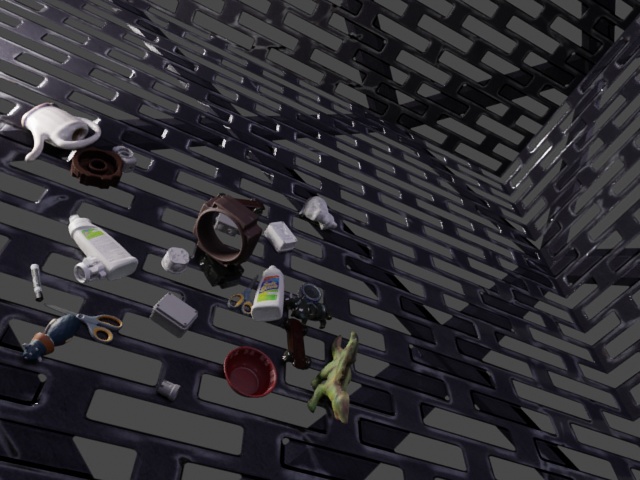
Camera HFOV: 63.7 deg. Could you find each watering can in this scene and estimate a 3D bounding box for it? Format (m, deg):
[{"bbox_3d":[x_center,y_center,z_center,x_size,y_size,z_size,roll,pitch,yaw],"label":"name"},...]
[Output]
[{"bbox_3d":[-0.922,-0.371,1.764,0.225,0.102,0.354,30,32,8],"label":"watering can"}]

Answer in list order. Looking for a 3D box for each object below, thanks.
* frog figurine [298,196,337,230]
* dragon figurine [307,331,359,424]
[{"bbox_3d":[0.007,-0.111,2.210,0.160,0.121,0.138,28,12,13],"label":"frog figurine"},{"bbox_3d":[0.069,0.374,1.539,0.122,0.237,0.420,22,36,-9],"label":"dragon figurine"}]
